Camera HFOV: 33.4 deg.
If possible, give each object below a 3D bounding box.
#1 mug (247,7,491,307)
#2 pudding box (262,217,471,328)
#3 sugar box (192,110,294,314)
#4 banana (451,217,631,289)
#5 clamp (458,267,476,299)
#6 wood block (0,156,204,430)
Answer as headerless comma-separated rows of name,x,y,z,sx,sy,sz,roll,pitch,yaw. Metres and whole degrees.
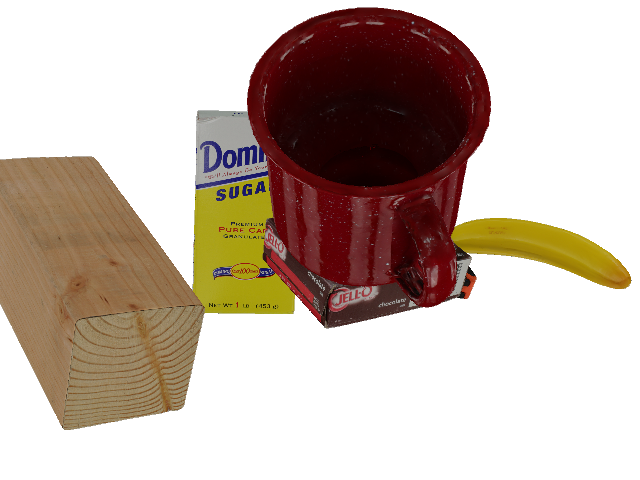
mug,0.024,-0.024,0.433,0.093,0.117,0.081,-23,-30,-12
pudding box,0.030,0.012,0.722,0.113,0.039,0.090,-9,35,-30
sugar box,-0.066,-0.024,0.943,0.093,0.176,0.048,0,16,-7
banana,0.205,0.010,1.038,0.198,0.037,0.069,8,47,22
clamp,0.085,0.008,1.264,0.210,0.036,0.164,37,41,26
wood block,-0.171,0.028,0.761,0.090,0.091,0.206,-5,34,-33
